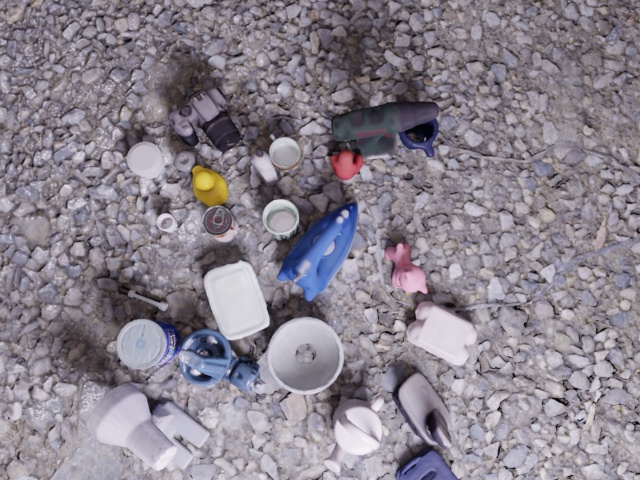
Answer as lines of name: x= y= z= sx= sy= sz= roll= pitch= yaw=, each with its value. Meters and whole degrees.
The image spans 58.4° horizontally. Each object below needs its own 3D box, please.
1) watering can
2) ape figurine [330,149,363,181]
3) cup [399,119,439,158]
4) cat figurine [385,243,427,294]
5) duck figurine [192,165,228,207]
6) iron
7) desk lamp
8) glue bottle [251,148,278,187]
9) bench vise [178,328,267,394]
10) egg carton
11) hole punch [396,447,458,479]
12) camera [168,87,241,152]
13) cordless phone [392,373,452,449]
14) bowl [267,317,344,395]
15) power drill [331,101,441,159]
watering can: x=0.076 y=0.401 z=1.191 sx=0.101 sy=0.194 sz=0.173 roll=16 pitch=82 yaw=2
ape figurine: x=0.060 y=-0.182 z=1.331 sx=0.078 sy=0.092 sz=0.076 roll=21 pitch=82 yaw=3
cup: x=0.230 y=-0.236 z=1.339 sx=0.091 sy=0.095 sz=0.118 roll=-26 pitch=82 yaw=-4
cat figurine: x=0.194 y=0.065 z=1.282 sx=0.067 sy=0.118 sz=0.128 roll=-16 pitch=82 yaw=-2
duck figurine: x=-0.259 y=-0.127 z=1.323 sx=0.077 sy=0.086 sz=0.104 roll=-34 pitch=83 yaw=-5
iron: x=0.012 y=0.005 z=1.277 sx=0.118 sy=0.141 sz=0.258 roll=34 pitch=83 yaw=5
desk lamp: x=-0.349 y=0.391 z=1.179 sx=0.203 sy=0.213 sz=0.118 roll=35 pitch=83 yaw=5
glue bottle: x=-0.129 y=-0.174 z=1.287 sx=0.037 sy=0.173 sz=0.078 roll=-35 pitch=83 yaw=-5
bench vise: x=-0.208 y=0.253 z=1.198 sx=0.207 sy=0.220 sz=0.121 roll=10 pitch=81 yaw=1
egg carton: x=0.274 y=0.207 z=1.285 sx=0.150 sy=0.069 sz=0.107 roll=26 pitch=82 yaw=3
hole punch: x=0.230 y=0.515 z=1.227 sx=0.109 sy=0.091 sz=0.101 roll=-38 pitch=83 yaw=-6
camera: x=-0.261 y=-0.269 z=1.337 sx=0.143 sy=0.101 sz=0.137 roll=-36 pitch=83 yaw=-5
cordless phone: x=0.226 y=0.362 z=1.203 sx=0.094 sy=0.185 sz=0.147 roll=-36 pitch=83 yaw=-5
bowl: x=-0.031 y=0.255 z=1.273 sx=0.167 sy=0.075 sz=0.167 roll=0 pitch=81 yaw=0
power drill: x=0.138 y=-0.249 z=1.283 sx=0.229 sy=0.208 sz=0.075 roll=-8 pitch=81 yaw=-1
